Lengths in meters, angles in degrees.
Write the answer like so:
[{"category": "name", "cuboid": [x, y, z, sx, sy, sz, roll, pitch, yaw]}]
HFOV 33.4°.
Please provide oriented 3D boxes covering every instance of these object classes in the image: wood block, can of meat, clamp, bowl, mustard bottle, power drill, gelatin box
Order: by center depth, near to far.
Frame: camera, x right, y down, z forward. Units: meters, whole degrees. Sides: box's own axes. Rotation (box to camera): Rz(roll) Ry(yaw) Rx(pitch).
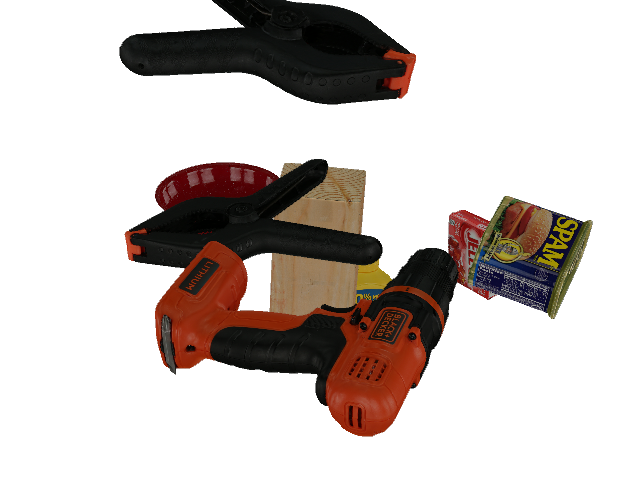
[{"category": "clamp", "cuboid": [-0.032, -0.117, 0.643, 0.171, 0.120, 0.039, 22, -37, 13]}, {"category": "power drill", "cuboid": [-0.007, 0.050, 0.754, 0.188, 0.057, 0.184, 9, 34, 20]}, {"category": "clamp", "cuboid": [-0.065, -0.018, 0.934, 0.210, 0.036, 0.164, -7, 32, -7]}, {"category": "can of meat", "cuboid": [0.191, 0.012, 0.976, 0.084, 0.057, 0.102, 20, 47, 18]}, {"category": "wood block", "cuboid": [-0.005, 0.031, 1.146, 0.090, 0.206, 0.090, 6, 25, 4]}, {"category": "gelatin box", "cuboid": [0.187, 0.016, 1.285, 0.030, 0.089, 0.073, -20, 33, -32]}, {"category": "bowl", "cuboid": [-0.124, -0.039, 1.329, 0.162, 0.055, 0.162, 0, 30, 0]}, {"category": "mustard bottle", "cuboid": [0.057, 0.093, 1.437, 0.096, 0.192, 0.058, -3, 21, -8]}]
